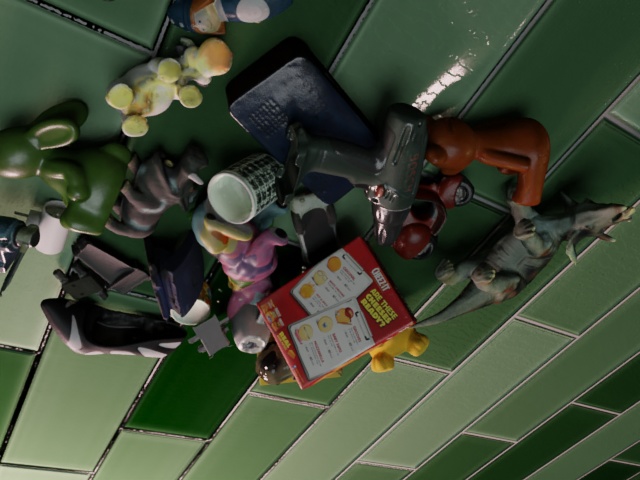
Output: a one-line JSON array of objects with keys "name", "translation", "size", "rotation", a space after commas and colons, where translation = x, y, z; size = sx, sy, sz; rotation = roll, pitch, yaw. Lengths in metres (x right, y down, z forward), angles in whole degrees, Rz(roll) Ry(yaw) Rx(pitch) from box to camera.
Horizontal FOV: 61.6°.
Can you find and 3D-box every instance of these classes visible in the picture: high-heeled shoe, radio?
[{"name": "high-heeled shoe", "translation": [-0.361, 0.153, 0.968], "size": [0.145, 0.086, 0.248], "rotation": [-21, 142, 16]}, {"name": "radio", "translation": [-0.012, -0.165, 0.770], "size": [0.131, 0.073, 0.229], "rotation": [-35, 130, 18]}]

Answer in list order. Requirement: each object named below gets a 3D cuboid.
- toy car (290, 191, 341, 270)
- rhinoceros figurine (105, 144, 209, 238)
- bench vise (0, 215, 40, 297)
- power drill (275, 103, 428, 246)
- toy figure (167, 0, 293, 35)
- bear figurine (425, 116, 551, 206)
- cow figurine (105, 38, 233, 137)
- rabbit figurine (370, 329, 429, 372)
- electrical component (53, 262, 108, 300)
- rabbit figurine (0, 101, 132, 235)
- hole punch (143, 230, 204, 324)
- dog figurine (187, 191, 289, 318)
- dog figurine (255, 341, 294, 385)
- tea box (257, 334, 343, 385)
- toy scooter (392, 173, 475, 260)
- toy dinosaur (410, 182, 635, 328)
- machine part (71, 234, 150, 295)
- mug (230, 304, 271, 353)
[{"name": "toy car", "translation": [-0.002, -0.003, 0.925], "size": [0.073, 0.056, 0.201], "rotation": [-18, 134, -4]}, {"name": "rhinoceros figurine", "translation": [-0.244, -0.071, 0.805], "size": [0.112, 0.073, 0.190], "rotation": [32, 119, -31]}, {"name": "bench vise", "translation": [-0.506, -0.049, 0.720], "size": [0.224, 0.129, 0.240], "rotation": [18, 143, 10]}, {"name": "power drill", "translation": [0.045, -0.082, 0.753], "size": [0.207, 0.086, 0.231], "rotation": [6, 128, -14]}, {"name": "toy figure", "translation": [-0.112, -0.286, 0.652], "size": [0.155, 0.058, 0.064], "rotation": [-16, 120, 4]}, {"name": "bear figurine", "translation": [0.243, -0.126, 0.823], "size": [0.196, 0.120, 0.131], "rotation": [-6, 136, -3]}, {"name": "cow figurine", "translation": [-0.194, -0.207, 0.693], "size": [0.167, 0.098, 0.068], "rotation": [-32, 126, -8]}, {"name": "rabbit figurine", "translation": [0.125, 0.152, 1.019], "size": [0.122, 0.162, 0.173], "rotation": [-21, 153, 10]}, {"name": "electrical component", "translation": [-0.414, 0.078, 0.936], "size": [0.063, 0.021, 0.093], "rotation": [-20, 133, 7]}, {"name": "rabbit figurine", "translation": [-0.355, -0.102, 0.722], "size": [0.170, 0.121, 0.159], "rotation": [21, 117, -30]}, {"name": "hole punch", "translation": [-0.237, 0.057, 0.896], "size": [0.092, 0.116, 0.142], "rotation": [-9, 133, -14]}, {"name": "dog figurine", "translation": [-0.141, 0.031, 0.895], "size": [0.191, 0.108, 0.219], "rotation": [12, 130, -22]}, {"name": "dog figurine", "translation": [-0.019, 0.194, 0.970], "size": [0.190, 0.121, 0.172], "rotation": [-26, 157, -22]}, {"name": "tea box", "translation": [-0.043, 0.229, 1.092], "size": [0.170, 0.098, 0.068], "rotation": [-4, 132, -7]}, {"name": "toy scooter", "translation": [0.159, -0.049, 0.904], "size": [0.135, 0.075, 0.183], "rotation": [18, 122, -25]}, {"name": "toy dinosaur", "translation": [0.346, 0.041, 0.965], "size": [0.192, 0.131, 0.405], "rotation": [29, 117, -34]}, {"name": "machine part", "translation": [-0.357, 0.043, 0.907], "size": [0.084, 0.039, 0.138], "rotation": [-25, 133, 17]}, {"name": "mug", "translation": [-0.120, 0.149, 1.000], "size": [0.080, 0.107, 0.109], "rotation": [24, 125, -30]}]
